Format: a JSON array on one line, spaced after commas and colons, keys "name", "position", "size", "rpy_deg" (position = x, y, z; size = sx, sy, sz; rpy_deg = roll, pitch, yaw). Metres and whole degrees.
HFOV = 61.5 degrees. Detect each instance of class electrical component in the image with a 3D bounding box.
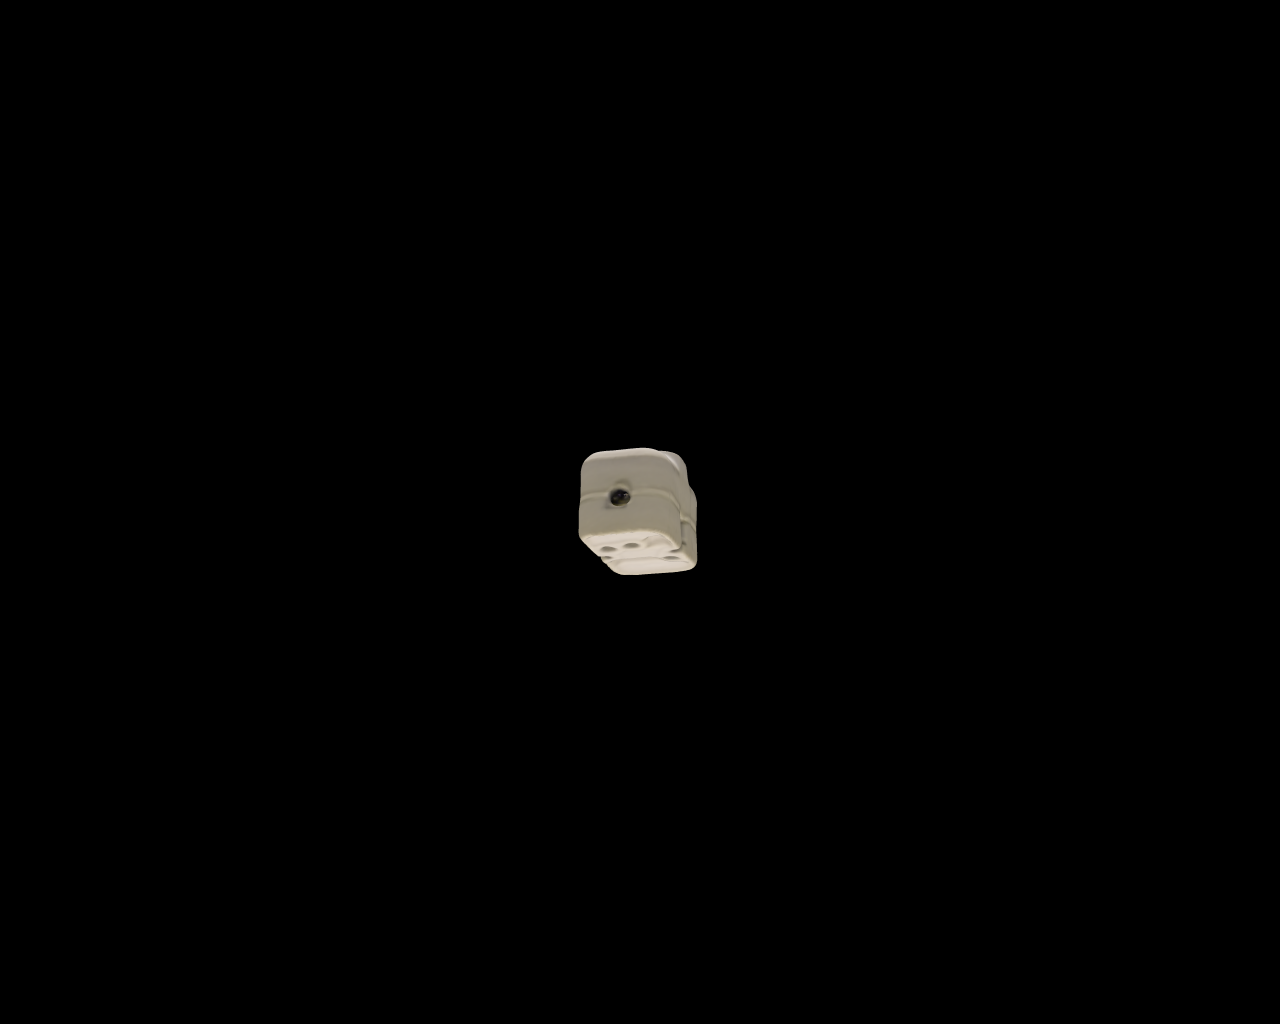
[{"name": "electrical component", "position": [0.001, -0.003, 0.650], "size": [0.054, 0.059, 0.095], "rpy_deg": [-5, -19, 15]}]
